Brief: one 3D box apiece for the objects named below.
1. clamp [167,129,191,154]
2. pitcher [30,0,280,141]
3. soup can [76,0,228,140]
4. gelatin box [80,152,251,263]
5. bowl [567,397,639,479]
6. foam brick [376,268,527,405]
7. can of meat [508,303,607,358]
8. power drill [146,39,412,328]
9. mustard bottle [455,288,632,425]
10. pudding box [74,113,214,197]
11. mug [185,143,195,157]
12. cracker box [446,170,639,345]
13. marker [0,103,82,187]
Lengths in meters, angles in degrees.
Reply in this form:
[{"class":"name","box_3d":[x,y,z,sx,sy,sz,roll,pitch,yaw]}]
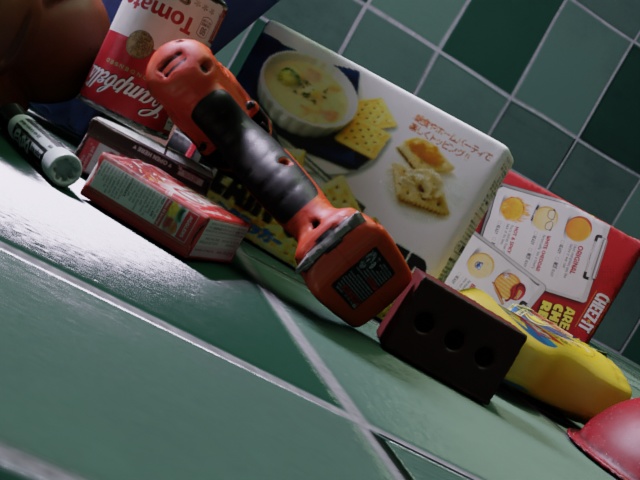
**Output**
[{"class":"clamp","box_3d":[-0.100,-0.073,1.150,0.171,0.039,0.120,33,-5,6]},{"class":"pitcher","box_3d":[-0.124,-0.196,0.830,0.149,0.243,0.144,59,21,2]},{"class":"soup can","box_3d":[-0.113,-0.128,0.725,0.068,0.102,0.068,26,4,-2]},{"class":"gelatin box","box_3d":[-0.086,-0.018,0.619,0.073,0.030,0.089,31,4,12]},{"class":"bowl","box_3d":[0.253,0.153,0.728,0.162,0.055,0.162,30,5,-3]},{"class":"foam brick","box_3d":[0.083,0.060,0.686,0.078,0.053,0.051,29,4,-2]},{"class":"can of meat","box_3d":[0.198,0.101,0.943,0.084,0.057,0.102,33,5,23]},{"class":"power drill","box_3d":[-0.023,-0.030,0.691,0.188,0.057,0.184,47,1,26]},{"class":"mustard bottle","box_3d":[0.142,0.081,0.802,0.191,0.058,0.096,27,6,-32]},{"class":"pudding box","box_3d":[-0.119,-0.049,0.725,0.090,0.039,0.113,27,2,-10]},{"class":"mug","box_3d":[-0.075,-0.076,1.041,0.117,0.081,0.093,30,4,10]},{"class":"cracker box","box_3d":[0.183,0.023,1.049,0.214,0.164,0.072,31,6,16]},{"class":"marker","box_3d":[-0.167,-0.058,0.626,0.020,0.020,0.121,27,5,-37]}]
